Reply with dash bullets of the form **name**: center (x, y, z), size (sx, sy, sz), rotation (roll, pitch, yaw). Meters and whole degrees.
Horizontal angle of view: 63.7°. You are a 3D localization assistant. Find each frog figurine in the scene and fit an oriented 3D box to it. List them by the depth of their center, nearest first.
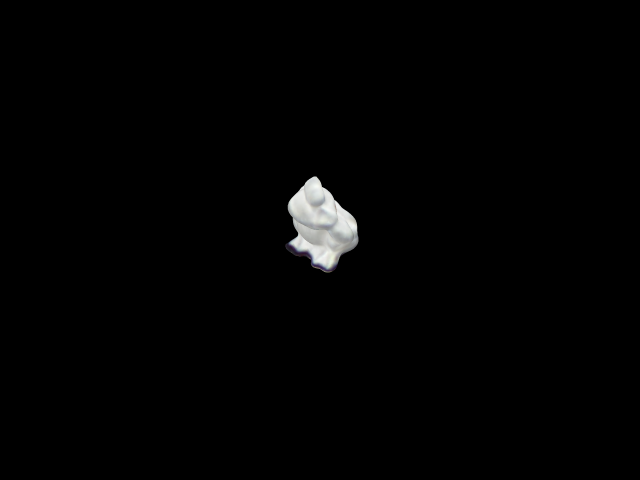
- **frog figurine**: center (0.003, -0.043, 0.850), size (0.123, 0.156, 0.140), rotation (-14, 37, -19)
